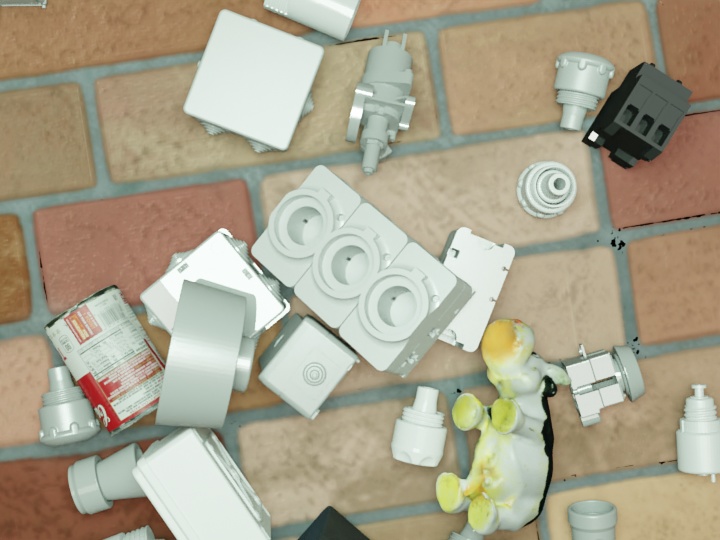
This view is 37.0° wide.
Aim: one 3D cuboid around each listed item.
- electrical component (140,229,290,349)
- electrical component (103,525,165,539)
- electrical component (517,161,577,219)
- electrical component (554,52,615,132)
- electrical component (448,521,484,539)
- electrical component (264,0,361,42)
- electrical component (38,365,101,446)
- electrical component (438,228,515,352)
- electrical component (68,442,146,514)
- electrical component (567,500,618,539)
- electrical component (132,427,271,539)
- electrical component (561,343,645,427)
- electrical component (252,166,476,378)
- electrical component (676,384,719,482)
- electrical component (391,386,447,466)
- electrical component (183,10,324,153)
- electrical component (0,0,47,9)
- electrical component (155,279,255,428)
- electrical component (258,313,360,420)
[{"bbox_3d":[-0.117,0.026,0.867,0.100,0.048,0.099,-40,92,-2],"label":"electrical component"},{"bbox_3d":[-0.194,0.235,0.866,0.081,0.043,0.043,-20,91,-3],"label":"electrical component"},{"bbox_3d":[0.155,-0.067,0.873,0.048,0.062,0.048,0,90,-2],"label":"electrical component"},{"bbox_3d":[0.180,-0.146,0.884,0.048,0.048,0.062,12,96,-3],"label":"electrical component"},{"bbox_3d":[0.085,0.232,0.879,0.048,0.048,0.062,27,81,-2],"label":"electrical component"},{"bbox_3d":[-0.043,-0.221,0.874,0.081,0.043,0.043,22,89,-2],"label":"electrical component"},{"bbox_3d":[-0.237,0.109,0.865,0.048,0.048,0.062,-12,84,-3],"label":"electrical component"},{"bbox_3d":[0.083,0.015,0.873,0.050,0.056,0.089,22,89,-2],"label":"electrical component"},{"bbox_3d":[-0.201,0.168,0.865,0.055,0.045,0.045,-17,91,-2],"label":"electrical component"},{"bbox_3d":[0.193,0.218,0.886,0.040,0.040,0.046,-5,96,-3],"label":"electrical component"},{"bbox_3d":[-0.120,0.175,0.837,0.056,0.109,0.108,-35,91,-5],"label":"electrical component"},{"bbox_3d":[0.201,0.090,0.884,0.055,0.048,0.066,-17,91,5],"label":"electrical component"},{"bbox_3d":[0.000,0.000,0.833,0.150,0.062,0.089,41,96,22],"label":"electrical component"},{"bbox_3d":[0.282,0.134,0.889,0.040,0.040,0.078,-3,90,-3],"label":"electrical component"},{"bbox_3d":[0.050,0.126,0.877,0.043,0.043,0.062,11,89,-3],"label":"electrical component"},{"bbox_3d":[-0.084,-0.149,0.869,0.100,0.048,0.099,21,89,-2],"label":"electrical component"},{"bbox_3d":[-0.290,-0.245,0.854,0.096,0.062,0.061,-1,90,-3],"label":"electrical component"},{"bbox_3d":[-0.110,0.065,0.791,0.060,0.108,0.108,11,89,-8],"label":"electrical component"},{"bbox_3d":[-0.043,0.073,0.847,0.061,0.096,0.061,39,88,-2],"label":"electrical component"}]
